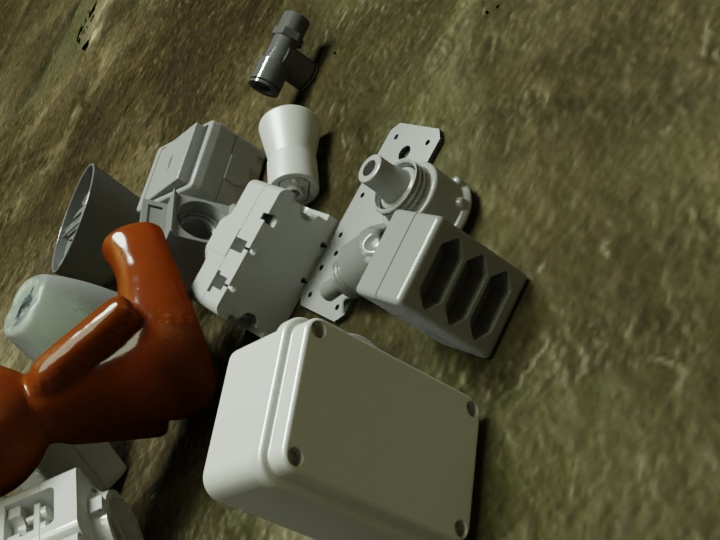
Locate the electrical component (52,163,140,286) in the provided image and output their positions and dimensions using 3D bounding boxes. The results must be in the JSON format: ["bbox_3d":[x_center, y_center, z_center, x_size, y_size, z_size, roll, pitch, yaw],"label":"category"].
[{"bbox_3d":[-0.234,-0.037,0.939,0.099,0.064,0.099,-34,40,34],"label":"electrical component"}]

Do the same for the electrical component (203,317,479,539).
[{"bbox_3d":[-0.005,0.079,0.487,0.057,0.113,0.078,-27,44,44],"label":"electrical component"}]

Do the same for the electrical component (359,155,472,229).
[{"bbox_3d":[0.027,-0.041,0.591,0.048,0.062,0.048,-34,40,34],"label":"electrical component"}]

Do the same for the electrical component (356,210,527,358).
[{"bbox_3d":[0.031,0.004,0.546,0.077,0.066,0.047,15,76,57],"label":"electrical component"}]

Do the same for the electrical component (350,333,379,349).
[{"bbox_3d":[-0.019,0.062,0.576,0.047,0.055,0.055,-7,58,56],"label":"electrical component"}]

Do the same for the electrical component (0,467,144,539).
[{"bbox_3d":[-0.157,0.198,0.606,0.062,0.089,0.150,-23,38,2],"label":"electrical component"}]

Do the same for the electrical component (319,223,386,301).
[{"bbox_3d":[0.000,0.000,0.621,0.061,0.035,0.035,-35,39,37],"label":"electrical component"}]

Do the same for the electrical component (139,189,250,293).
[{"bbox_3d":[-0.120,-0.017,0.765,0.063,0.081,0.042,120,156,-43],"label":"electrical component"}]

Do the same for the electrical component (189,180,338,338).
[{"bbox_3d":[-0.065,-0.008,0.699,0.056,0.050,0.089,22,82,57],"label":"electrical component"}]

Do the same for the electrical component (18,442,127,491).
[{"bbox_3d":[-0.211,0.130,0.756,0.062,0.096,0.061,-11,27,49],"label":"electrical component"}]

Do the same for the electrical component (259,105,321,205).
[{"bbox_3d":[-0.047,-0.076,0.742,0.044,0.044,0.065,-35,44,32],"label":"electrical component"}]

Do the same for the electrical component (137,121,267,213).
[{"bbox_3d":[-0.128,-0.067,0.823,0.096,0.061,0.061,-16,51,47],"label":"electrical component"}]
